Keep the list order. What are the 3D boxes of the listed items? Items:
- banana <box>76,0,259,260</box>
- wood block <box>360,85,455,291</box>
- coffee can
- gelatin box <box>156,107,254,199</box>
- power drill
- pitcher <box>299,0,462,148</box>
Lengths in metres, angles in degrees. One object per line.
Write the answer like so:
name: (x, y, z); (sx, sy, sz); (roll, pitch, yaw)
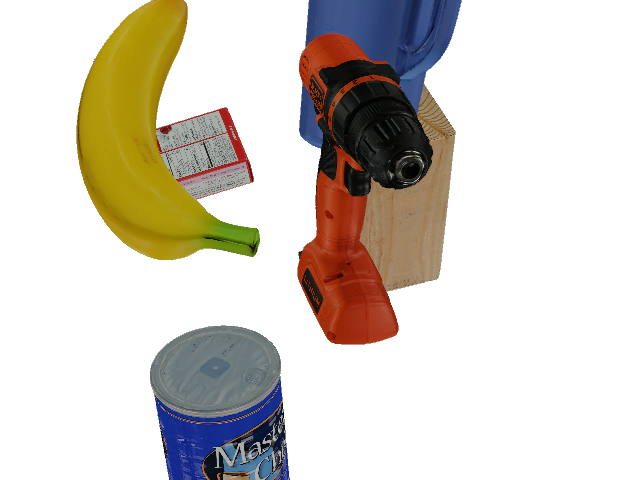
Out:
banana: (-0.083, -0.054, 0.513); (0.069, 0.198, 0.037); (-6, -43, -16)
wood block: (0.076, -0.050, 1.113); (0.090, 0.206, 0.091); (-13, 47, -13)
coffee can: (-0.079, 0.155, 0.871); (0.103, 0.140, 0.103); (-2, 34, 1)
gelatin box: (-0.108, -0.067, 0.890); (0.089, 0.030, 0.073); (-18, 47, -6)
power drill: (0.026, -0.026, 0.712); (0.057, 0.188, 0.184); (-4, 31, -13)
pitcher: (0.054, -0.202, 0.977); (0.145, 0.243, 0.149); (9, 15, 5)
